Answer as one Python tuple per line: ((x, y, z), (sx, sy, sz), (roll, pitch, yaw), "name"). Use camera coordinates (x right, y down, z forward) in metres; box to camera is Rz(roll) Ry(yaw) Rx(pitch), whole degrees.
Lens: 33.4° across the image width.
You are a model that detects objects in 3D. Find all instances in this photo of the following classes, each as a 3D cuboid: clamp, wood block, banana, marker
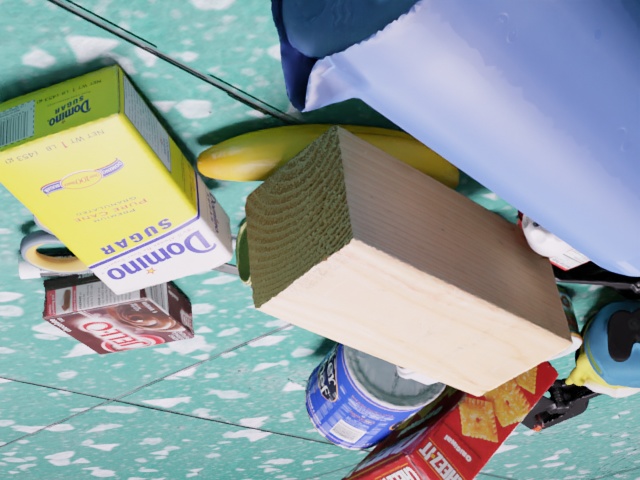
((0.291, 0.025, 0.929), (0.171, 0.039, 0.120), (10, 166, -42), "clamp")
((0.059, 0.021, 0.698), (0.205, 0.091, 0.090), (25, 133, -36), "wood block")
((0.020, -0.049, 0.710), (0.197, 0.037, 0.070), (6, 148, -26), "banana")
((-0.169, 0.016, 0.821), (0.121, 0.020, 0.020), (-4, 154, -7), "marker")
((0.274, 0.185, 1.267), (0.164, 0.036, 0.210), (0, 154, -14), "clamp")

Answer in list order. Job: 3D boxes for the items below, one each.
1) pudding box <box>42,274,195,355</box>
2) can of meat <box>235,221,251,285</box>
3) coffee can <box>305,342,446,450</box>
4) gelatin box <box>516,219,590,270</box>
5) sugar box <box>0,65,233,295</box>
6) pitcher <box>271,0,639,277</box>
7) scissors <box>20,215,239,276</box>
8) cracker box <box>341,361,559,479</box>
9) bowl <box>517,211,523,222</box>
((-0.165, 0.059, 0.886), (0.090, 0.039, 0.113), (-12, 154, 10), "pudding box")
((-0.005, 0.001, 0.788), (0.083, 0.057, 0.102), (10, 148, -27), "can of meat")
((0.052, 0.133, 1.025), (0.102, 0.103, 0.140), (1, 154, -17), "coffee can")
((0.213, -0.011, 0.850), (0.089, 0.030, 0.073), (-25, 151, 33), "gelatin box")
((-0.129, -0.030, 0.679), (0.093, 0.048, 0.176), (-16, 144, 12), "sugar box")
((0.110, -0.088, 0.499), (0.149, 0.145, 0.242), (-23, 137, 38), "pitcher")
((-0.135, 0.016, 0.801), (0.096, 0.016, 0.201), (-31, 138, 33), "scissors")
((0.126, 0.199, 1.095), (0.213, 0.072, 0.164), (-38, 176, -38), "cracker box")
((0.209, -0.057, 0.723), (0.162, 0.055, 0.162), (-6, 154, -3), "bowl")
